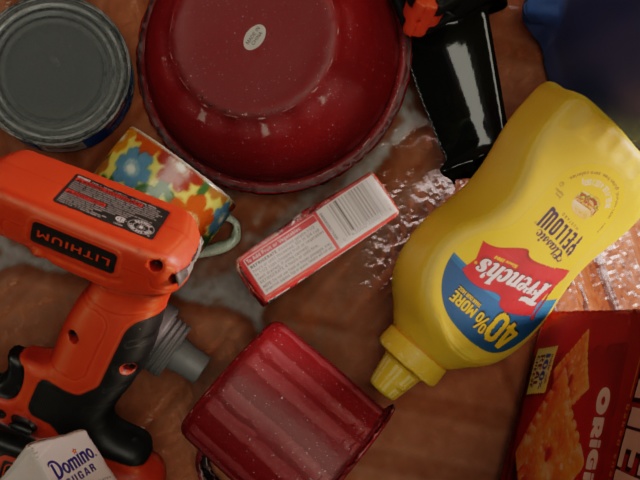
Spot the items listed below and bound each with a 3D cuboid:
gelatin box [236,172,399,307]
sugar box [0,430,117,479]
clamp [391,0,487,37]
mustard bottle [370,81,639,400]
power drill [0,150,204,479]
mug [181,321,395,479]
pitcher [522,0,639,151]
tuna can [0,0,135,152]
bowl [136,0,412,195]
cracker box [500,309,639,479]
[{"bbox_3d":[-0.004,0.001,0.589,0.089,0.073,0.030,-33,88,-5],"label":"gelatin box"},{"bbox_3d":[-0.103,0.188,0.501,0.176,0.048,0.093,49,115,19],"label":"sugar box"},{"bbox_3d":[0.085,-0.185,0.605,0.120,0.039,0.171,9,65,-1],"label":"clamp"},{"bbox_3d":[0.097,0.012,0.593,0.191,0.058,0.096,-49,124,2],"label":"mustard bottle"},{"bbox_3d":[-0.150,0.052,0.547,0.184,0.057,0.188,20,118,-4],"label":"power drill"},{"bbox_3d":[-0.026,0.106,0.580,0.081,0.093,0.117,41,121,4],"label":"mug"},{"bbox_3d":[0.212,-0.113,0.527,0.149,0.243,0.145,-30,92,0],"label":"pitcher"},{"bbox_3d":[-0.149,-0.093,0.604,0.086,0.034,0.086,0,86,-4],"label":"tuna can"},{"bbox_3d":[-0.031,-0.107,0.587,0.162,0.055,0.162,0,87,9],"label":"bowl"},{"bbox_3d":[0.151,0.119,0.521,0.072,0.214,0.164,15,85,-4],"label":"cracker box"}]
